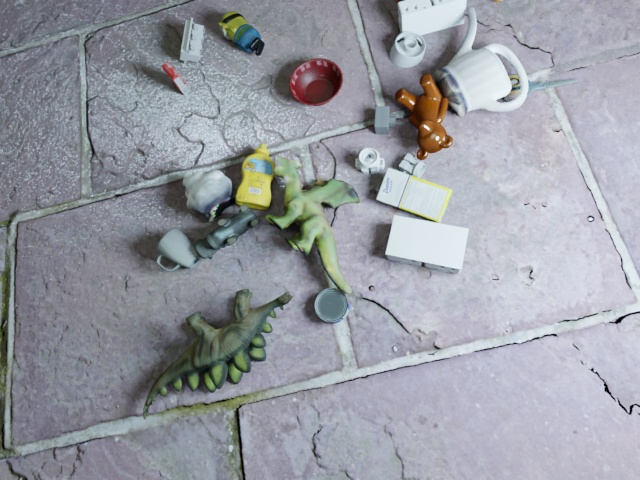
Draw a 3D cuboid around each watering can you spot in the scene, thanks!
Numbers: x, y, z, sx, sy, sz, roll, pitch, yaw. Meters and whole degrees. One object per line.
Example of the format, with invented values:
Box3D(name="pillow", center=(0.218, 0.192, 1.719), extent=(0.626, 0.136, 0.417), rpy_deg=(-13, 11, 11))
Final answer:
Box3D(name="watering can", center=(0.421, -0.482, 1.430), extent=(0.224, 0.102, 0.353), rpy_deg=(-25, 69, 2))

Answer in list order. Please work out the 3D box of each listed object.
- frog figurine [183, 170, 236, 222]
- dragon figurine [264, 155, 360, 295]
Box3D(name="frog figurine", center=(-0.324, -0.145, 1.443), extent=(0.160, 0.123, 0.136), rpy_deg=(46, 104, 9))
Box3D(name="dragon figurine", center=(0.004, -0.069, 1.370), extent=(0.413, 0.120, 0.245), rpy_deg=(43, 75, 12))
